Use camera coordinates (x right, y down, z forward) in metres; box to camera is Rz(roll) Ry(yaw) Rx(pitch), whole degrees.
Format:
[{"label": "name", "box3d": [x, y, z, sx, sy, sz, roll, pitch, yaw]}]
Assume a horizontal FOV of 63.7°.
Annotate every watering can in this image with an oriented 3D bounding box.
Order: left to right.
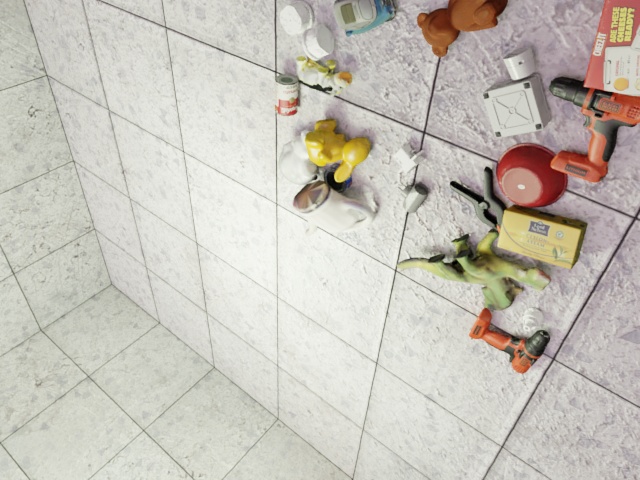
[{"label": "watering can", "box3d": [0.005, -0.080, 1.594, 0.222, 0.106, 0.345, 34, 151, -32]}]

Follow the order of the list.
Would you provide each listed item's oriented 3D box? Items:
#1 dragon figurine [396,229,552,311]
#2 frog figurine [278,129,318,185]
[{"label": "dragon figurine", "box3d": [0.412, 0.106, 1.364, 0.241, 0.124, 0.406, 52, 145, -14]}, {"label": "frog figurine", "box3d": [-0.058, -0.246, 1.548, 0.139, 0.123, 0.156, 60, 158, 20]}]
